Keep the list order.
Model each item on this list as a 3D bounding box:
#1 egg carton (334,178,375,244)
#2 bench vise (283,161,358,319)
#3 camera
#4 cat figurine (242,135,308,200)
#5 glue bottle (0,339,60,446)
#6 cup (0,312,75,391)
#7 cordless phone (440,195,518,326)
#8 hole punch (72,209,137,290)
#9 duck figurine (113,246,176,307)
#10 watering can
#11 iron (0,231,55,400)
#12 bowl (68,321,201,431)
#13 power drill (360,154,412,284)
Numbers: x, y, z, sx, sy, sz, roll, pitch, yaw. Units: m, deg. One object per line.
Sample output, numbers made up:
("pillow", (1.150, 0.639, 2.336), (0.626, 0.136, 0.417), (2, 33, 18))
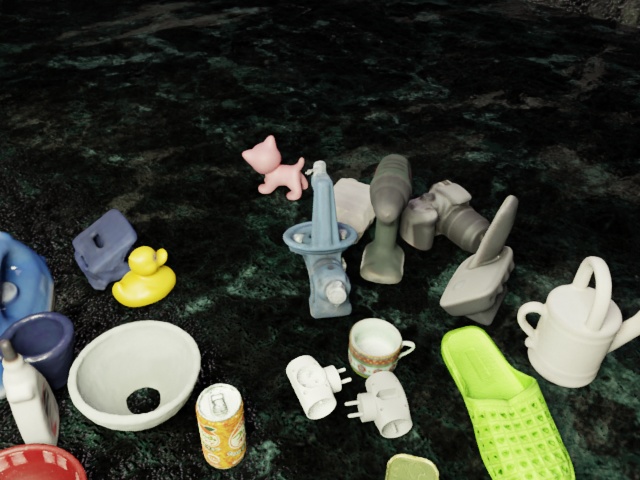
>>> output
("egg carton", (0.058, -0.059, 1.098), (0.107, 0.069, 0.150), (18, 41, 19))
("bench vise", (0.019, 0.000, 0.901), (0.122, 0.220, 0.206), (-18, 43, -23))
("camera", (0.241, -0.038, 1.055), (0.143, 0.101, 0.136), (-21, 44, -26))
("cat figurine", (-0.090, -0.153, 1.170), (0.127, 0.118, 0.067), (11, 39, 11))
("glue bottle", (-0.354, 0.182, 0.691), (0.037, 0.173, 0.078), (-12, 41, -17))
("cup", (-0.386, 0.162, 0.776), (0.118, 0.095, 0.091), (-10, 40, -15))
("cordless phone", (0.261, 0.028, 0.906), (0.094, 0.185, 0.148), (18, 41, 19))
("hole punch", (-0.361, 0.014, 0.967), (0.101, 0.091, 0.108), (-24, 45, -29))
("duck figurine", (-0.287, 0.052, 0.927), (0.105, 0.086, 0.077), (-29, 48, -33))
("watering can", (0.374, 0.107, 0.805), (0.173, 0.194, 0.100), (-6, 39, -10))
("iron", (-0.466, 0.086, 0.831), (0.119, 0.141, 0.257), (-10, 40, -15))
("bowl", (-0.240, 0.191, 0.764), (0.167, 0.075, 0.167), (2, 39, -1))
("power drill", (0.114, -0.033, 0.956), (0.075, 0.208, 0.229), (7, 39, 6))
